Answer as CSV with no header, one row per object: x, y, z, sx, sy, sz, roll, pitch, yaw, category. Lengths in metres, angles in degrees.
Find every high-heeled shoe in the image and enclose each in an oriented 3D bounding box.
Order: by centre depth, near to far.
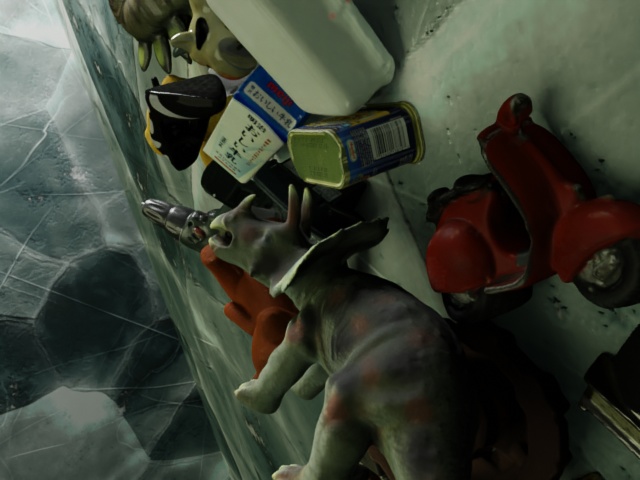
-0.169,-0.136,0.699,0.249,0.086,0.145,32,141,53,high-heeled shoe

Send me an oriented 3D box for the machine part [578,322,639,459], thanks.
0.206,0.085,0.328,0.084,0.039,0.138,-126,24,-46,machine part

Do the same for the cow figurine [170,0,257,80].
-0.109,-0.267,0.566,0.127,0.085,0.194,-7,96,45,cow figurine

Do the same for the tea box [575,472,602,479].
0.184,0.269,0.461,0.068,0.098,0.169,57,156,25,tea box

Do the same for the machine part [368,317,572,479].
0.118,0.152,0.455,0.179,0.056,0.179,-8,78,41,machine part

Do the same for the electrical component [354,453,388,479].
0.041,0.216,0.570,0.078,0.045,0.102,17,126,62,electrical component

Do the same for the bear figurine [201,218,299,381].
-0.062,0.081,0.639,0.196,0.120,0.131,-114,2,-59,bear figurine

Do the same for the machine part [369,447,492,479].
0.089,0.212,0.625,0.202,0.087,0.200,49,151,39,machine part

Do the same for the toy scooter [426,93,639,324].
0.126,-0.017,0.362,0.184,0.075,0.135,-26,87,63,toy scooter

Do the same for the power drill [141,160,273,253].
-0.178,-0.041,0.874,0.232,0.086,0.207,32,138,-7,power drill

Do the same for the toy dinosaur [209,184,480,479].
0.041,0.098,0.411,0.405,0.131,0.192,43,109,47,toy dinosaur

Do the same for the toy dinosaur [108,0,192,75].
-0.231,-0.357,0.798,0.472,0.105,0.198,15,131,56,toy dinosaur

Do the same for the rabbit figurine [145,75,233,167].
-0.183,-0.179,0.865,0.173,0.122,0.162,49,144,6,rabbit figurine

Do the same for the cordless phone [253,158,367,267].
-0.002,-0.002,0.643,0.147,0.089,0.184,42,152,44,cordless phone
